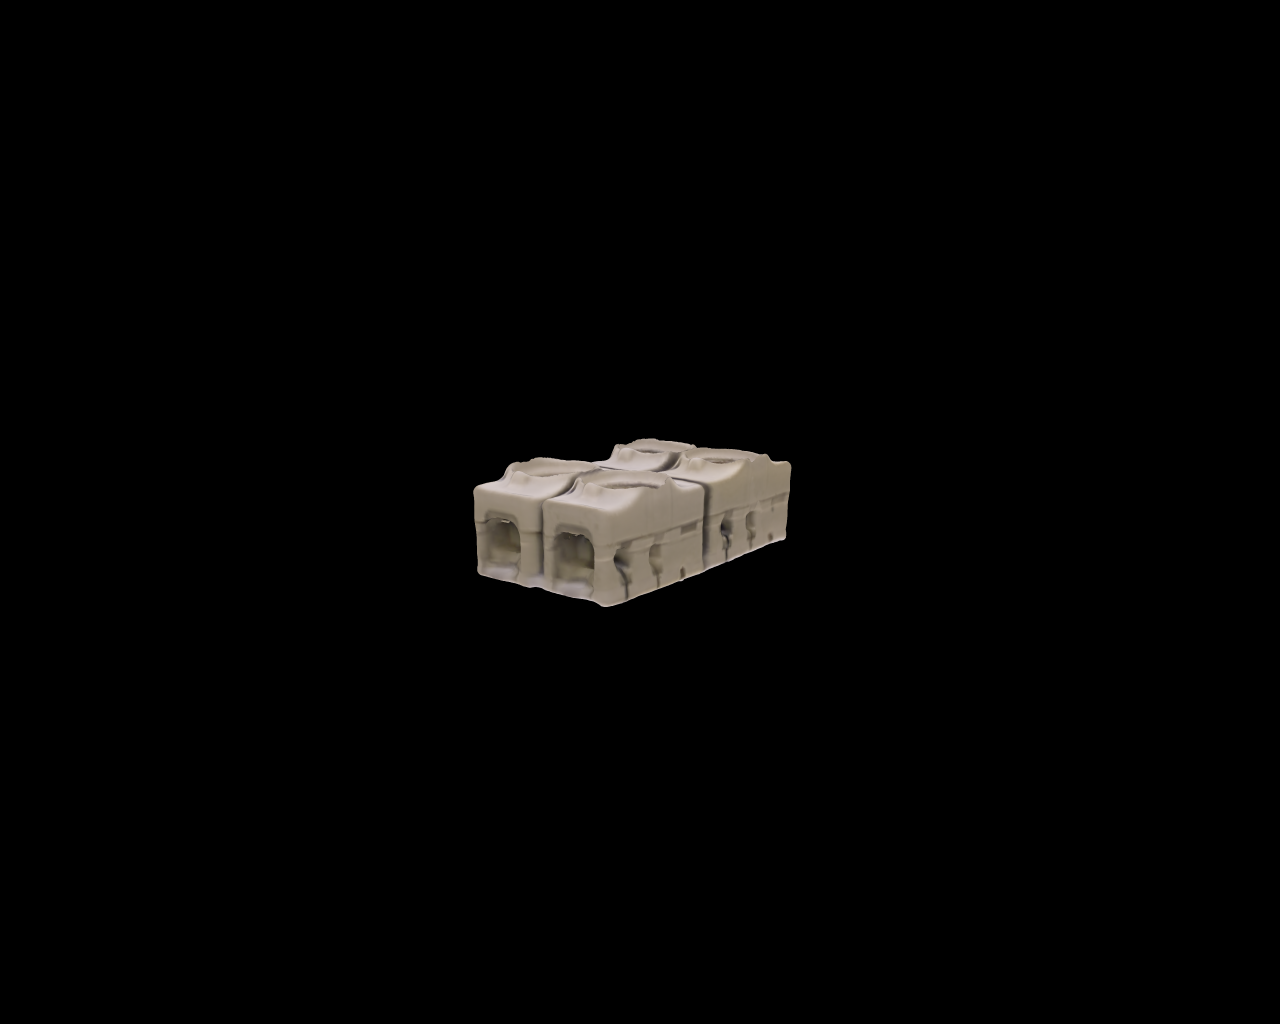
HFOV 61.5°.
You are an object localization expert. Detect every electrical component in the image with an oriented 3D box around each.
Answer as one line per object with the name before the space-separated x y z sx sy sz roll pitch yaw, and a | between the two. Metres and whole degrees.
electrical component | 0.001 -0.003 0.650 0.105 0.060 0.186 11 17 38
